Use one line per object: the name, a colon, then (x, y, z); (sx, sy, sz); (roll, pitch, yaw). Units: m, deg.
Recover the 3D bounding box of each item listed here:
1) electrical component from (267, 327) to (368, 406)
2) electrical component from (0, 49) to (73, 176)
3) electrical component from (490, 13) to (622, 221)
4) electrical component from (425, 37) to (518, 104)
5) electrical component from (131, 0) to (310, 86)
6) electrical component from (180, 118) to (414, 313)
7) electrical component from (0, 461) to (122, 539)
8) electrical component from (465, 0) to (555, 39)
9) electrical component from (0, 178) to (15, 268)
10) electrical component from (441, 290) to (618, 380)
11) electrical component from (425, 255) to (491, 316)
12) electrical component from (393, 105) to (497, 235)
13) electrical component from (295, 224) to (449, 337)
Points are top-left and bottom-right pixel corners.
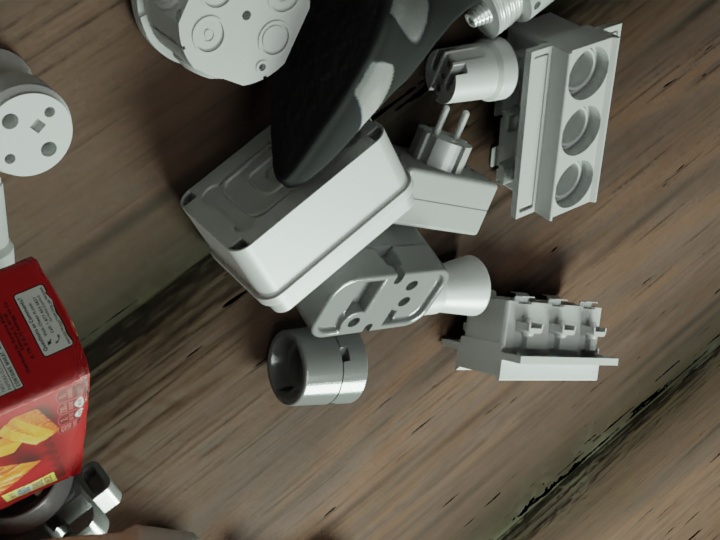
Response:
electrical component: (-0.029, 0.063, 0.715); (0.047, 0.055, 0.055); (-2, 120, -35)
electrical component: (-0.164, -0.073, 0.501); (0.045, 0.055, 0.045); (-22, 131, -28)
electrical component: (0.128, -0.104, 0.722); (0.079, 0.063, 0.121); (-22, 131, -28)
electrical component: (0.070, -0.124, 0.677); (0.046, 0.040, 0.040); (-14, 127, -27)
electrical component: (-0.069, -0.136, 0.540); (0.080, 0.051, 0.080); (-22, 131, -28)
electrical component: (-0.034, -0.040, 0.619); (0.113, 0.078, 0.057); (-40, 134, -11)
electrical component: (-0.187, 0.136, 0.629); (0.078, 0.058, 0.057); (-37, 139, -14)
electrical component: (0.097, -0.176, 0.660); (0.081, 0.043, 0.043); (-39, 137, -12)
electrical component: (-0.192, -0.021, 0.527); (0.040, 0.040, 0.046); (-13, 121, -34)
electrical component: (0.135, 0.051, 0.836); (0.121, 0.079, 0.063); (5, 93, -42)
electrical component: (0.054, 0.014, 0.760); (0.065, 0.044, 0.044); (-5, 122, -33)
electrical component: (0.048, -0.069, 0.691); (0.083, 0.047, 0.075); (6, 114, -42)
electrical component: (0.000, 0.000, 0.680); (0.095, 0.059, 0.053); (-5, 139, -40)
